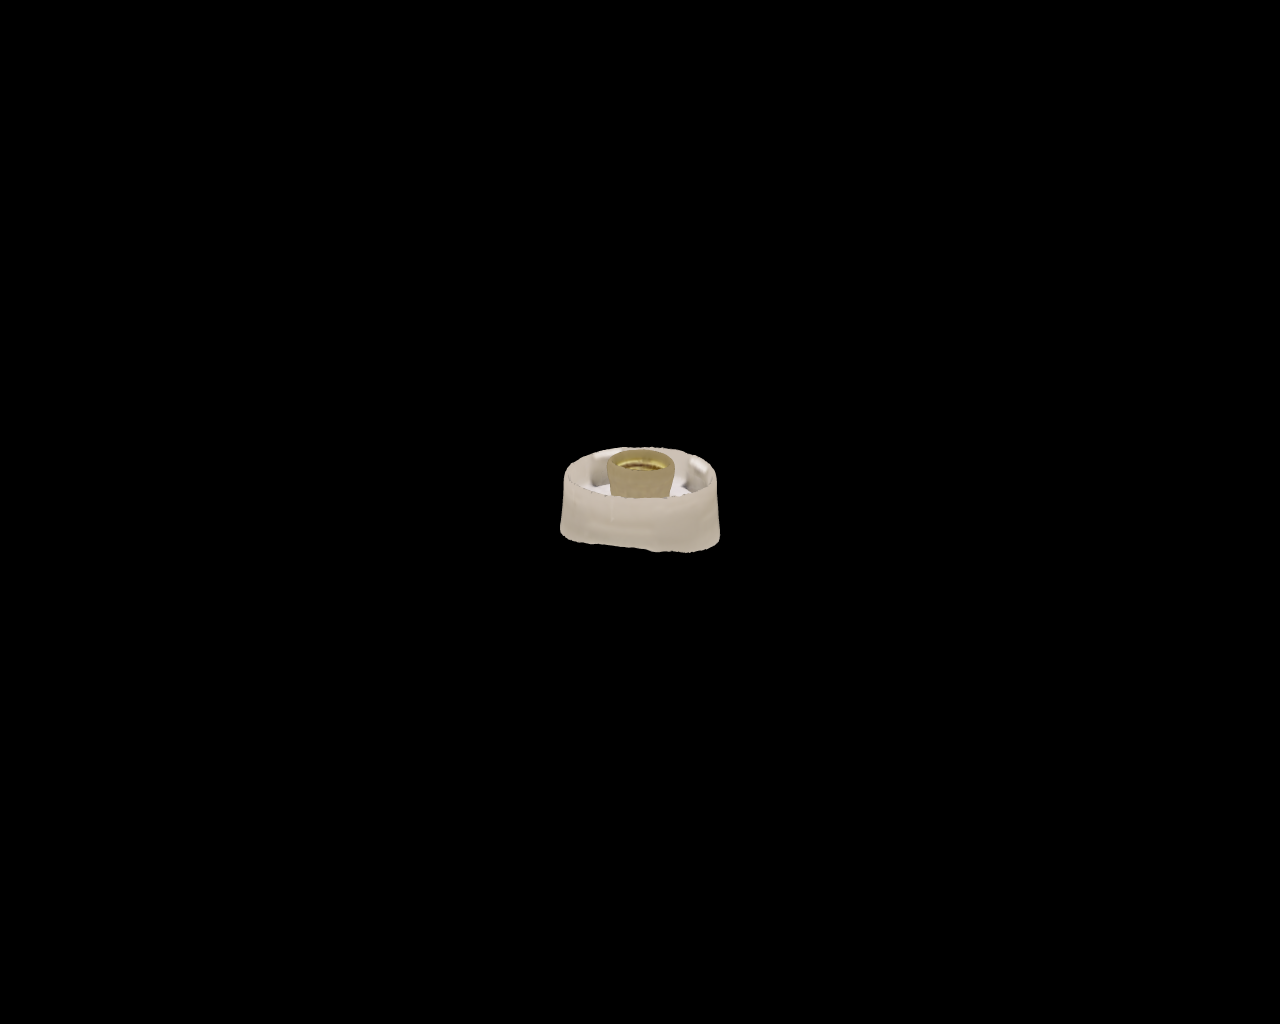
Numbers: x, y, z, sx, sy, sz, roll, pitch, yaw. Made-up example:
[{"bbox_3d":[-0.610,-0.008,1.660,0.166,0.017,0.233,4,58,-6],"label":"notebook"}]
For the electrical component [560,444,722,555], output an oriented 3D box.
[{"bbox_3d":[0.001,-0.003,0.650,0.099,0.064,0.099,0,23,0],"label":"electrical component"}]
